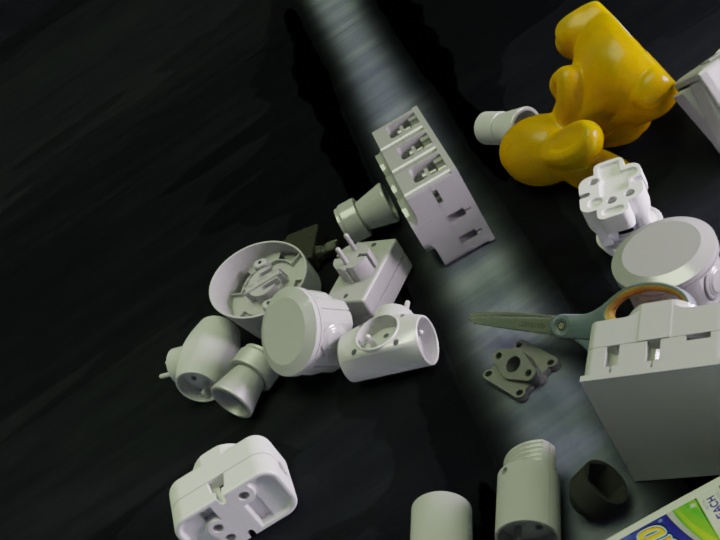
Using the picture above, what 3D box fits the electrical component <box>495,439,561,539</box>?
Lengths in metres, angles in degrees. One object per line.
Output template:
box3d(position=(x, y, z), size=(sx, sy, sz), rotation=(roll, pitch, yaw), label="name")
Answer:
box3d(position=(0.115, 0.151, 0.735), size=(0.043, 0.043, 0.081), rotation=(-18, 35, 23), label="electrical component")

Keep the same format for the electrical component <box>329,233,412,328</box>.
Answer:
box3d(position=(0.000, 0.000, 1.007), size=(0.047, 0.075, 0.083), rotation=(-5, 42, 37), label="electrical component")

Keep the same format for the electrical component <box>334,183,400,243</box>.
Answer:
box3d(position=(0.007, -0.058, 1.107), size=(0.055, 0.045, 0.045), rotation=(-28, 33, 10), label="electrical component")

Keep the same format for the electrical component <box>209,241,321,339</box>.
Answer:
box3d(position=(-0.091, 0.019, 1.067), size=(0.099, 0.064, 0.099), rotation=(-20, 47, 23), label="electrical component")

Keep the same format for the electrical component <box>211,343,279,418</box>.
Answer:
box3d(position=(-0.104, 0.102, 0.992), size=(0.045, 0.045, 0.055), rotation=(2, 46, 43), label="electrical component")

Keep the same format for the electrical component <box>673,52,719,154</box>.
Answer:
box3d(position=(0.316, -0.134, 0.900), size=(0.061, 0.096, 0.062), rotation=(-35, 2, -2), label="electrical component")

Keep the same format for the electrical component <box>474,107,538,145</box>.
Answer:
box3d(position=(0.149, -0.145, 1.105), size=(0.044, 0.044, 0.065), rotation=(-47, 30, -21), label="electrical component")

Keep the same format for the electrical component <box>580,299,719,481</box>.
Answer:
box3d(position=(0.247, 0.069, 0.669), size=(0.186, 0.105, 0.060), rotation=(-11, 39, 30), label="electrical component")

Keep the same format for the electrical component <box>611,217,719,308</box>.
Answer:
box3d(position=(0.237, 0.001, 0.820), size=(0.080, 0.051, 0.080), rotation=(-23, 34, 16), label="electrical component")

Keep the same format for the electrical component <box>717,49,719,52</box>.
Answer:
box3d(position=(0.368, -0.182, 0.959), size=(0.079, 0.043, 0.077), rotation=(-35, 32, -4), label="electrical component")

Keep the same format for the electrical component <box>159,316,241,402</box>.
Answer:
box3d(position=(-0.163, 0.091, 1.059), size=(0.079, 0.043, 0.077), rotation=(-15, 36, 26), label="electrical component")

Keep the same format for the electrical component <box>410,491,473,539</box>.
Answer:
box3d(position=(0.055, 0.195, 0.729), size=(0.043, 0.043, 0.081), rotation=(-20, 34, 20), label="electrical component")

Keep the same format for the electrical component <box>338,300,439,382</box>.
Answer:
box3d(position=(0.027, 0.056, 0.938), size=(0.077, 0.044, 0.079), rotation=(-15, 36, 26), label="electrical component")

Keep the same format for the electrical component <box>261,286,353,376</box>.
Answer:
box3d(position=(-0.049, 0.056, 0.969), size=(0.080, 0.051, 0.080), rotation=(-8, 79, 48), label="electrical component")

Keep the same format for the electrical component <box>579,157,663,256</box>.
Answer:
box3d(position=(0.219, -0.048, 0.897), size=(0.058, 0.057, 0.078), rotation=(-18, 35, 22), label="electrical component")

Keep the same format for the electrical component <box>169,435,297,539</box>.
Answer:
box3d(position=(-0.105, 0.182, 0.877), size=(0.095, 0.053, 0.059), rotation=(-32, 32, 2), label="electrical component")

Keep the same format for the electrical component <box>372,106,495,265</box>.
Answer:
box3d(position=(0.065, -0.082, 1.046), size=(0.062, 0.089, 0.150), rotation=(-30, 32, 6), label="electrical component")
